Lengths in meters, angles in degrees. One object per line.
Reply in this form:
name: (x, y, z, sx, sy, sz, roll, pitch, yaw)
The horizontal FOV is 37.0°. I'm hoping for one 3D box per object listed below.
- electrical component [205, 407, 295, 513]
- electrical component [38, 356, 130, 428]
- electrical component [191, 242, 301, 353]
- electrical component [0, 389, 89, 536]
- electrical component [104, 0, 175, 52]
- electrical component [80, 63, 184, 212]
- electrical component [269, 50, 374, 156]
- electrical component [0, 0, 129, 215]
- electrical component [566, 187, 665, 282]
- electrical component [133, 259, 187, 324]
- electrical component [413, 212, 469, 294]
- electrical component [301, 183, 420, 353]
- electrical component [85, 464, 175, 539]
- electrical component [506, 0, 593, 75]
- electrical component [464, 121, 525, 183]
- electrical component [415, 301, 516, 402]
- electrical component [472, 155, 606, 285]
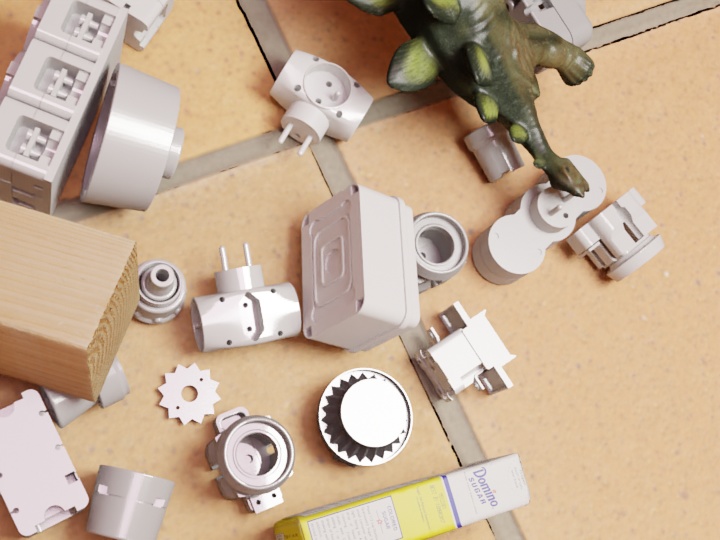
electrical component: (-0.080, 0.139, 0.798, 0.058, 0.057, 0.078, -20, 81, -21)
electrical component: (-0.202, 0.084, 0.783, 0.055, 0.045, 0.045, -25, 83, -22)
electrical component: (-0.091, 0.019, 0.832, 0.077, 0.043, 0.079, -9, 89, -19)
electrical component: (-0.232, 0.137, 0.753, 0.050, 0.056, 0.089, -25, 83, -22)
electrical component: (-0.198, -0.231, 0.872, 0.089, 0.050, 0.055, 31, 68, -6)
electrical component: (-0.168, -0.096, 0.815, 0.060, 0.108, 0.108, 15, 71, -19)
electrical component: (-0.040, -0.131, 0.894, 0.077, 0.044, 0.079, 31, 68, -6)
electrical component: (-0.234, -0.127, 0.810, 0.062, 0.089, 0.150, 22, 70, -10)
electrical component: (0.228, -0.027, 0.940, 0.078, 0.058, 0.057, -36, 85, -23)
electrical component: (-0.152, 0.012, 0.810, 0.048, 0.062, 0.048, 5, 73, -16)
electrical component: (0.055, -0.015, 0.883, 0.078, 0.057, 0.058, -23, 82, -21)
electrical component: (0.000, 0.000, 0.838, 0.057, 0.078, 0.113, 18, 57, -36)
electrical component: (-0.165, 0.168, 0.766, 0.055, 0.055, 0.047, 17, 74, -12)
electrical component: (0.165, -0.236, 0.982, 0.059, 0.054, 0.095, -30, 85, -22)
electrical component: (0.118, -0.104, 0.939, 0.040, 0.040, 0.046, -27, 89, -22)
electrical component: (0.084, 0.071, 0.876, 0.064, 0.042, 0.081, -32, 85, -19)
electrical component: (0.160, -0.048, 0.916, 0.138, 0.074, 0.052, -42, 90, -23)
